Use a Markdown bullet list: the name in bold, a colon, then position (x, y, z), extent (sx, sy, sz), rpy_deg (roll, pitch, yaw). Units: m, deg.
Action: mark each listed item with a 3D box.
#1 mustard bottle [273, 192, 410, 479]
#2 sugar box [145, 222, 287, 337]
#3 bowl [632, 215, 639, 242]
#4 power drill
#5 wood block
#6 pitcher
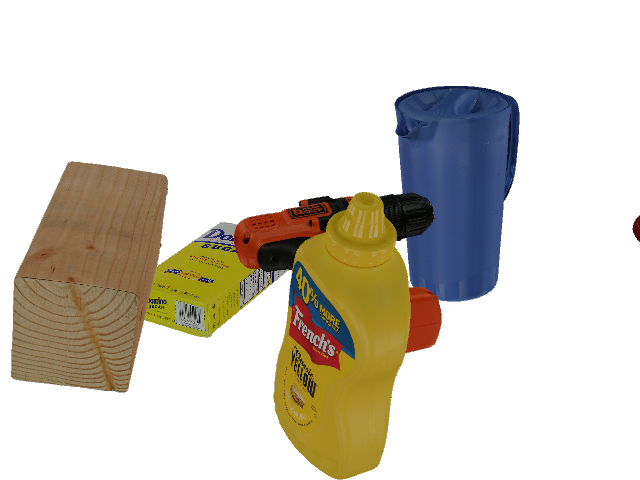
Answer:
- **mustard bottle**: position (0.015, 0.052, 0.658), extent (0.058, 0.192, 0.096), rpy_deg (-12, 42, -25)
- **sugar box**: position (-0.111, 0.037, 1.128), extent (0.093, 0.048, 0.176), rpy_deg (14, 31, 22)
- **bowl**: position (0.417, 0.016, 1.148), extent (0.162, 0.055, 0.162), rpy_deg (-1, 25, 0)
- **power drill**: position (0.033, 0.023, 0.897), extent (0.184, 0.057, 0.188), rpy_deg (-12, 32, -12)
- **wood block**: position (-0.182, 0.022, 0.866), extent (0.090, 0.091, 0.206), rpy_deg (8, 27, -6)
- **pitcher**: position (0.166, -0.058, 1.274), extent (0.149, 0.243, 0.145), rpy_deg (-1, 25, 5)
